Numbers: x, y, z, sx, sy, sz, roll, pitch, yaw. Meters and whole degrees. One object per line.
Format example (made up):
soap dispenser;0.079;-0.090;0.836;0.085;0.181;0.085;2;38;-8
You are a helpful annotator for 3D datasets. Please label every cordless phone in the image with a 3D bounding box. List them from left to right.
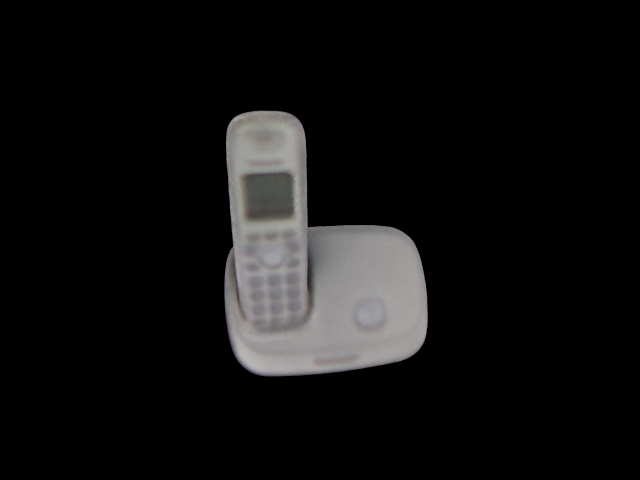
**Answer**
cordless phone;0.004;0.001;0.400;0.147;0.185;0.094;-6;32;-9
